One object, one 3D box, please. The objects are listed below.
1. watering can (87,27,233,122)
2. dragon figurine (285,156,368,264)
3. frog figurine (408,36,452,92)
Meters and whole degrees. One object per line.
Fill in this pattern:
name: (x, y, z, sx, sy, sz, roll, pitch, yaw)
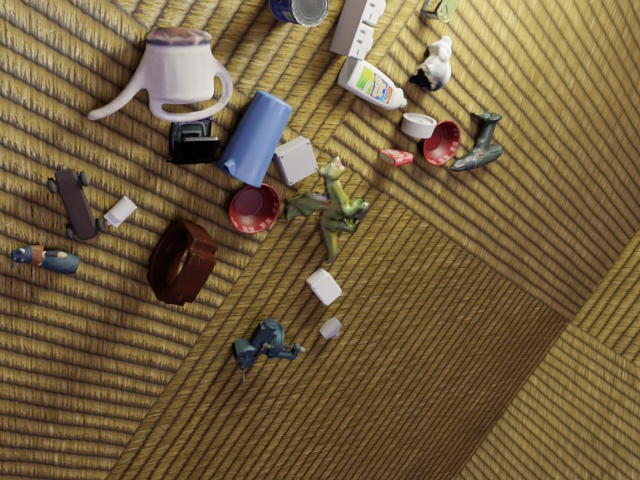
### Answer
watering can: (-0.373, -0.386, 1.219, 0.349, 0.105, 0.220, -11, 118, -27)
dragon figurine: (0.005, -0.082, 1.631, 0.242, 0.125, 0.401, 16, 125, -15)
frog figurine: (0.369, -0.545, 1.604, 0.161, 0.124, 0.135, -46, 163, -14)
